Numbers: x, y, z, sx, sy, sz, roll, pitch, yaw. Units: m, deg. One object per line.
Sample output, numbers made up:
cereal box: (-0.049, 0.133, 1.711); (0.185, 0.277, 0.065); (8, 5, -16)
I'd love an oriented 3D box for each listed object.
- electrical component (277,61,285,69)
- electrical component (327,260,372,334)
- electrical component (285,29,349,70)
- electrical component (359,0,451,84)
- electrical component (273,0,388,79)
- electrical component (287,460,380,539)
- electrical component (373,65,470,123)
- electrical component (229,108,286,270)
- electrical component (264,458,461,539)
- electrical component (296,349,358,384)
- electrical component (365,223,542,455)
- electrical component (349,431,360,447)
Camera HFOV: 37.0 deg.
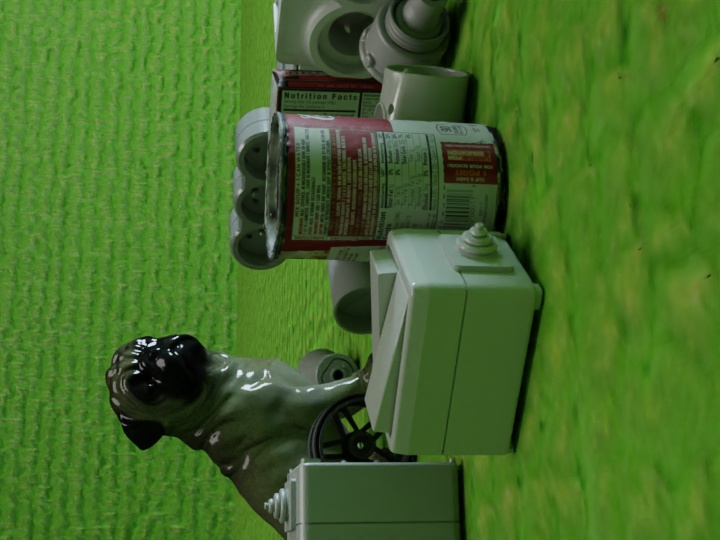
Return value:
electrical component: (-0.042, -0.174, 0.957); (0.061, 0.062, 0.096); (-122, 35, -73)
electrical component: (0.000, 0.000, 0.730); (0.081, 0.043, 0.043); (-99, 14, -48)
electrical component: (-0.026, -0.174, 0.858); (0.061, 0.062, 0.096); (-113, 27, -68)
electrical component: (0.029, -0.130, 0.581); (0.062, 0.048, 0.048); (125, 146, -61)
electrical component: (0.002, -0.188, 0.609); (0.150, 0.089, 0.061); (102, 166, -47)
electrical component: (-0.001, 0.147, 0.607); (0.043, 0.077, 0.079); (-177, 88, -81)
electrical component: (0.028, -0.070, 0.572); (0.079, 0.044, 0.077); (-114, 28, -70)
electrical component: (-0.081, -0.075, 0.900); (0.073, 0.052, 0.138); (-100, 15, -50)
electrical component: (-0.001, 0.130, 0.552); (0.061, 0.096, 0.061); (122, 148, -71)
electrical component: (-0.025, 0.086, 0.876); (0.065, 0.044, 0.044); (160, 111, -75)
electrical component: (0.035, 0.024, 0.460); (0.061, 0.061, 0.096); (-108, 21, -63)
electrical component: (-0.024, 0.182, 0.854); (0.099, 0.064, 0.099); (171, 90, -71)
